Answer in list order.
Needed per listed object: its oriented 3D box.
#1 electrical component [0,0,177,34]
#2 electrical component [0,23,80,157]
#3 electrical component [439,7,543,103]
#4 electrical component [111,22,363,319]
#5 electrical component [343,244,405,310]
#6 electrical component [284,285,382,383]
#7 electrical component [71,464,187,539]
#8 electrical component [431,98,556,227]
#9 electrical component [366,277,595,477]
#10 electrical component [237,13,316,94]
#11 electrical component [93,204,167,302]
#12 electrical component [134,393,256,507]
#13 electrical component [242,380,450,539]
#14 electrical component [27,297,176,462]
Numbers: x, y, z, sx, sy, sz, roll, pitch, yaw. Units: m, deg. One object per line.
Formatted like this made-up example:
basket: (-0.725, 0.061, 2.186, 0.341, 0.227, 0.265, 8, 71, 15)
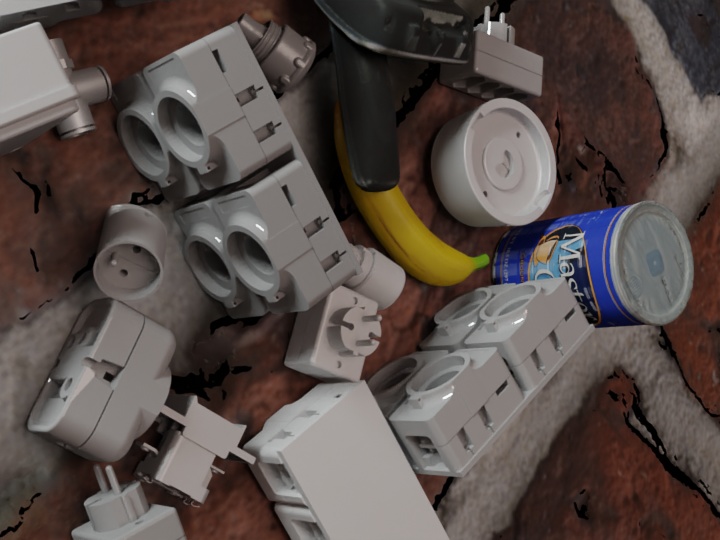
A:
electrical component: (-0.173, -0.220, 0.681, 0.186, 0.060, 0.105, -15, 94, -10)
electrical component: (-0.237, -0.089, 0.626, 0.109, 0.109, 0.056, -32, 102, -36)
electrical component: (0.117, -0.194, 0.950, 0.083, 0.047, 0.075, 12, 77, -37)
electrical component: (-0.090, -0.060, 0.737, 0.060, 0.105, 0.186, -36, 106, -35)
electrical component: (0.000, 0.000, 0.841, 0.078, 0.040, 0.040, 34, 65, -30)
electrical component: (-0.010, 0.047, 0.804, 0.047, 0.077, 0.065, 26, 70, -33)
electrical component: (-0.152, 0.160, 0.688, 0.047, 0.066, 0.076, -24, 99, -37)
electrical component: (0.109, -0.088, 0.923, 0.108, 0.060, 0.108, 5, 81, -37)
electrical component: (0.086, 0.078, 0.857, 0.186, 0.105, 0.060, -41, 109, -34)
electrical component: (-0.067, -0.167, 0.807, 0.062, 0.048, 0.048, 36, 64, -22)
electrical component: (-0.150, -0.017, 0.711, 0.043, 0.081, 0.043, -3, 117, -6)
electrical component: (-0.118, 0.123, 0.735, 0.081, 0.042, 0.063, 36, 68, -28)
electrical component: (-0.011, 0.168, 0.799, 0.089, 0.062, 0.150, -37, 107, -34)
electrical component: (-0.163, 0.073, 0.698, 0.059, 0.054, 0.095, 35, 65, -29)
